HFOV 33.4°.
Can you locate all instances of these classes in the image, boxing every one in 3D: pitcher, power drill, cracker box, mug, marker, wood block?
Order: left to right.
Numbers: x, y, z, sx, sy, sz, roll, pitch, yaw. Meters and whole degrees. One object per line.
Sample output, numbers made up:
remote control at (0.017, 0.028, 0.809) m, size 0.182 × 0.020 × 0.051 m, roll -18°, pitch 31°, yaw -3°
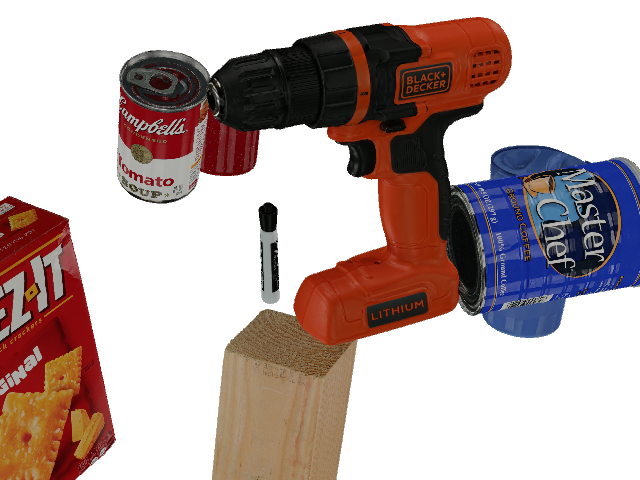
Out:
cracker box at (-0.233, 0.103, 0.748) m, size 0.072 × 0.214 × 0.164 m, roll 17°, pitch 38°, yaw 29°
mug at (-0.107, -0.129, 1.218) m, size 0.093 × 0.081 × 0.117 m, roll 12°, pitch 27°, yaw 9°
marker at (-0.052, 0.013, 1.075) m, size 0.020 × 0.121 × 0.020 m, roll 0°, pitch 38°, yaw 0°
wood block at (-0.035, 0.177, 0.924) m, size 0.090 × 0.206 × 0.090 m, roll 14°, pitch 24°, yaw 16°
power drill at (0.023, -0.033, 0.625) m, size 0.184 × 0.188 × 0.057 m, roll -12°, pitch 33°, yaw -22°
pitcher at (0.272, 0.005, 1.416) m, size 0.149 × 0.243 × 0.145 m, roll 5°, pitch 24°, yaw 4°

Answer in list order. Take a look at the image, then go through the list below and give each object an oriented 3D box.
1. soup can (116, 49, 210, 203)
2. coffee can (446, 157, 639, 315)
soup can at (-0.124, -0.087, 0.828) m, size 0.068 × 0.068 × 0.102 m, roll 0°, pitch -41°, yaw -13°
coffee can at (0.175, -0.003, 0.826) m, size 0.140 × 0.103 × 0.103 m, roll -9°, pitch 1°, yaw -8°
